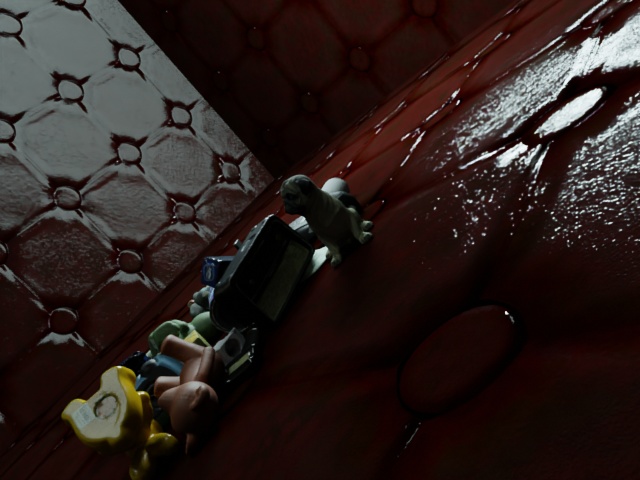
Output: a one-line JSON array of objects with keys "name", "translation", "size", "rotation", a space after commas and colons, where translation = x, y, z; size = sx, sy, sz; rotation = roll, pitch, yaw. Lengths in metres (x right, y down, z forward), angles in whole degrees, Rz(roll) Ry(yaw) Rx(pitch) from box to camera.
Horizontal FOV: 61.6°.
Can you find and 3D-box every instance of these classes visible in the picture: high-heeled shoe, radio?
[{"name": "high-heeled shoe", "translation": [-0.003, -0.004, 1.277], "size": [0.086, 0.145, 0.248], "rotation": [-82, 13, -82]}, {"name": "radio", "translation": [-0.109, 0.063, 1.083], "size": [0.073, 0.131, 0.230], "rotation": [-34, 21, 41]}]

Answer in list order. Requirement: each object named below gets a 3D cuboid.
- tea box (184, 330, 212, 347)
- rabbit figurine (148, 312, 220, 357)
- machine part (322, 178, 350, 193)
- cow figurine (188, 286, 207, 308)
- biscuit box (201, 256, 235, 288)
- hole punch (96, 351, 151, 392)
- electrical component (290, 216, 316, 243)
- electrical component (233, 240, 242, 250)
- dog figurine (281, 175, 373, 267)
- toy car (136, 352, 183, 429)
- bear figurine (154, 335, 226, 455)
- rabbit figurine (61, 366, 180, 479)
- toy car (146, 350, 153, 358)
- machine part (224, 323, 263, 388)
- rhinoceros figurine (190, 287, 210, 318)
[{"name": "tea box", "translation": [-0.300, 0.277, 1.130], "size": [0.169, 0.068, 0.098], "rotation": [-43, 12, -11]}, {"name": "rabbit figurine", "translation": [-0.306, 0.235, 1.271], "size": [0.170, 0.121, 0.159], "rotation": [-28, -4, -31]}, {"name": "machine part", "translation": [0.027, -0.101, 1.422], "size": [0.079, 0.079, 0.243], "rotation": [-35, 12, 27]}, {"name": "cow figurine", "translation": [-0.264, 0.130, 1.490], "size": [0.195, 0.085, 0.127], "rotation": [-48, -6, 16]}, {"name": "biscuit box", "translation": [-0.157, 0.066, 1.158], "size": [0.063, 0.059, 0.202], "rotation": [12, 7, 43]}, {"name": "hole punch", "translation": [-0.424, 0.328, 1.246], "size": [0.142, 0.115, 0.092], "rotation": [-41, 4, 1]}, {"name": "electrical component", "translation": [-0.059, -0.013, 1.430], "size": [0.134, 0.058, 0.115], "rotation": [-33, 13, 37]}, {"name": "electrical component", "translation": [-0.179, 0.038, 1.476], "size": [0.048, 0.119, 0.075], "rotation": [-37, 10, 23]}, {"name": "dog figurine", "translation": [0.005, -0.061, 1.084], "size": [0.121, 0.190, 0.172], "rotation": [-41, 10, 0]}, {"name": "toy car", "translation": [-0.306, 0.302, 1.019], "size": [0.161, 0.109, 0.103], "rotation": [-57, -7, -16]}, {"name": "bear figurine", "translation": [-0.221, 0.247, 0.871], "size": [0.196, 0.132, 0.120], "rotation": [-83, 5, -78]}, {"name": "rabbit figurine", "translation": [-0.299, 0.306, 0.870], "size": [0.163, 0.173, 0.122], "rotation": [28, 62, 29]}, {"name": "toy car", "translation": [-0.410, 0.307, 1.352], "size": [0.202, 0.073, 0.056], "rotation": [-42, 8, -1]}, {"name": "machine part", "translation": [-0.129, 0.199, 0.949], "size": [0.084, 0.039, 0.139], "rotation": [-47, 12, 16]}, {"name": "rhinoceros figurine", "translation": [-0.252, 0.142, 1.374], "size": [0.190, 0.112, 0.073], "rotation": [-26, 45, 11]}]
